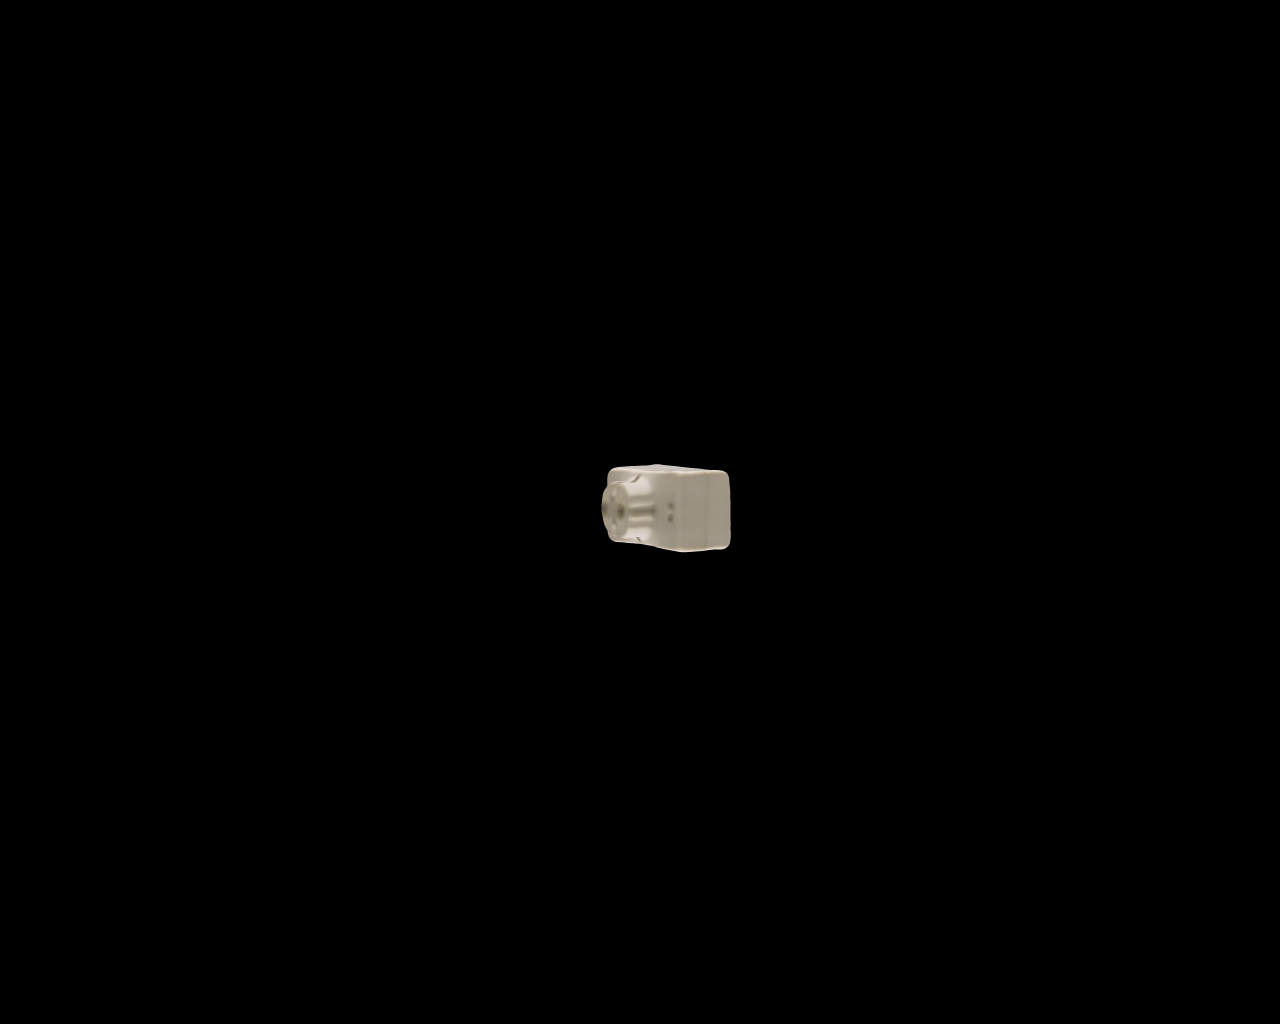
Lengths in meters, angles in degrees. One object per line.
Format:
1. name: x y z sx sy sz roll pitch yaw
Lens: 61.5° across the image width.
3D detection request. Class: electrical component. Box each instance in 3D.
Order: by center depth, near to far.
1. electrical component: 0.001 -0.003 0.650 0.076 0.047 0.083 -3 6 -32
